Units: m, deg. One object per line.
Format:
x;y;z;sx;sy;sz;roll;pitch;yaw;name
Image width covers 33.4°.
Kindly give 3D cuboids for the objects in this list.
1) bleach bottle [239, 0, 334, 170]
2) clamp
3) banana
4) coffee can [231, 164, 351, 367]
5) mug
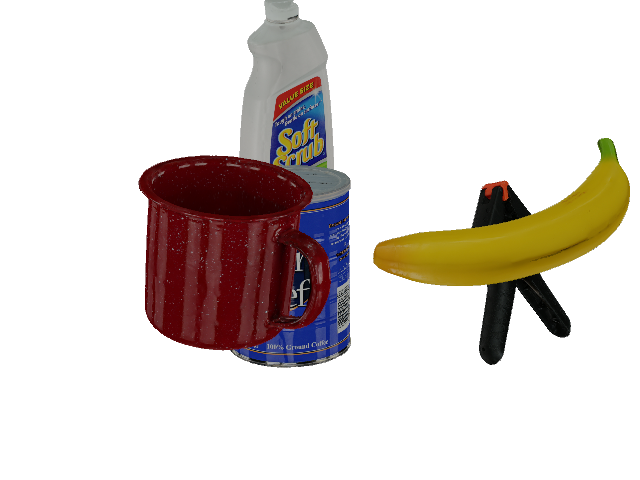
-0.038;-0.111;1.036;0.102;0.251;0.068;-16;31;-22;bleach bottle
0.177;0.033;1.017;0.039;0.171;0.120;-15;7;46;clamp
0.133;-0.007;0.695;0.197;0.037;0.070;-23;42;-19;banana
-0.026;0.018;0.866;0.103;0.140;0.103;-1;17;0;coffee can
-0.044;0.010;0.580;0.117;0.081;0.093;20;27;28;mug
